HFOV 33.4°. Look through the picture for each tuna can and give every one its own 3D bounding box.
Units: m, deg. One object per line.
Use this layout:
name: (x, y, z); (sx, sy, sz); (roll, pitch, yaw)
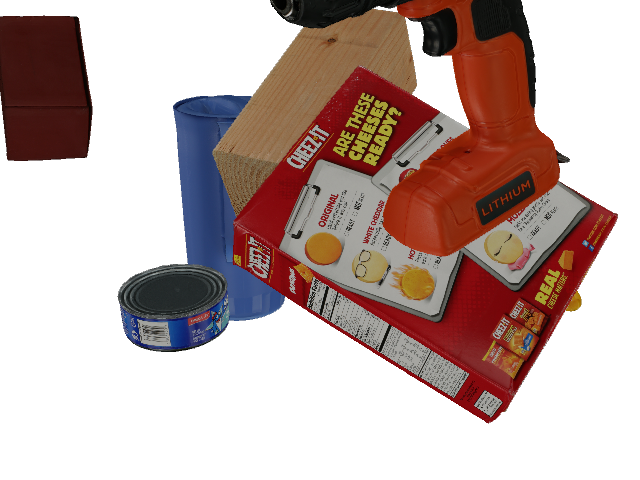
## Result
tuna can: (-0.115, 0.052, 0.841); (0.086, 0.034, 0.086); (-3, 26, 1)

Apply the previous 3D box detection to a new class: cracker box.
cracker box: (0.071, 0.000, 0.739); (0.214, 0.164, 0.072); (31, -28, 11)

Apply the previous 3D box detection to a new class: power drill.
power drill: (0.061, -0.088, 0.534); (0.184, 0.187, 0.057); (-30, 40, -27)

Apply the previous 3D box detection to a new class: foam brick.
foam brick: (-0.174, -0.095, 0.670); (0.051, 0.078, 0.053); (-4, -33, -18)

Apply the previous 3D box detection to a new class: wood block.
wood block: (0.001, -0.111, 0.954); (0.091, 0.205, 0.090); (14, -36, 26)

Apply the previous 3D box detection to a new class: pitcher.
pitcher: (-0.094, -0.035, 1.182); (0.145, 0.243, 0.148); (15, 23, 39)

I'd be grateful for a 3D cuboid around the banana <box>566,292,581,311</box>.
banana: (0.184, 0.035, 1.100); (0.198, 0.037, 0.069); (11, 38, 33)
